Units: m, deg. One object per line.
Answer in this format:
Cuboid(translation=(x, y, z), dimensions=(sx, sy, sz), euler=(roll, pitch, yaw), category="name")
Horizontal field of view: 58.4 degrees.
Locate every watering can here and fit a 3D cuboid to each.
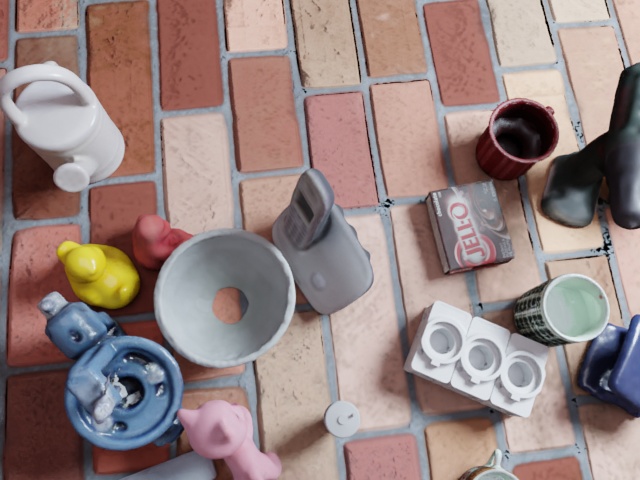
Cuboid(translation=(-0.308, -0.141, 0.689), dimensions=(0.101, 0.194, 0.173), euler=(-39, 80, -12), category="watering can")

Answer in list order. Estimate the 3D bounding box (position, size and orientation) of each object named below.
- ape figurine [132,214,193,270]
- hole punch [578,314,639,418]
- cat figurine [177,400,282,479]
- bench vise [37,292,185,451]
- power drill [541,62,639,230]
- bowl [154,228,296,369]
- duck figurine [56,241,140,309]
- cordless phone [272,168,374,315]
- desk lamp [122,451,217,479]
Cuboid(translation=(-0.202, -0.004, 0.710), dimensions=(0.076, 0.092, 0.078), euler=(-36, 79, -11), category="ape figurine")
Cuboid(translation=(0.391, 0.155, 0.699), dimensions=(0.101, 0.091, 0.109), euler=(27, 75, 5), category="hole punch")
Cuboid(translation=(-0.100, 0.229, 0.639), dimensions=(0.067, 0.118, 0.127), euler=(-36, 79, -11), category="cat figurine")
Cuboid(translation=(-0.241, 0.143, 0.602), dimensions=(0.207, 0.220, 0.121), euler=(28, 75, 5), category="bench vise")
Cuboid(translation=(0.355, -0.091, 0.703), dimensions=(0.075, 0.208, 0.230), euler=(19, 75, 3), category="power drill")
Cuboid(translation=(-0.113, 0.074, 0.703), dimensions=(0.167, 0.075, 0.167), euler=(1, 75, -3), category="bowl")
Cuboid(translation=(-0.274, 0.038, 0.698), dimensions=(0.104, 0.086, 0.077), euler=(34, 76, 7), category="duck figurine")
Cuboid(translation=(0.006, 0.002, 0.672), dimensions=(0.094, 0.185, 0.147), euler=(-32, 78, -11), category="cordless phone")
Cuboid(translation=(-0.208, 0.292, 0.566), dimensions=(0.203, 0.213, 0.118), euler=(-21, 77, -8), category="desk lamp")
